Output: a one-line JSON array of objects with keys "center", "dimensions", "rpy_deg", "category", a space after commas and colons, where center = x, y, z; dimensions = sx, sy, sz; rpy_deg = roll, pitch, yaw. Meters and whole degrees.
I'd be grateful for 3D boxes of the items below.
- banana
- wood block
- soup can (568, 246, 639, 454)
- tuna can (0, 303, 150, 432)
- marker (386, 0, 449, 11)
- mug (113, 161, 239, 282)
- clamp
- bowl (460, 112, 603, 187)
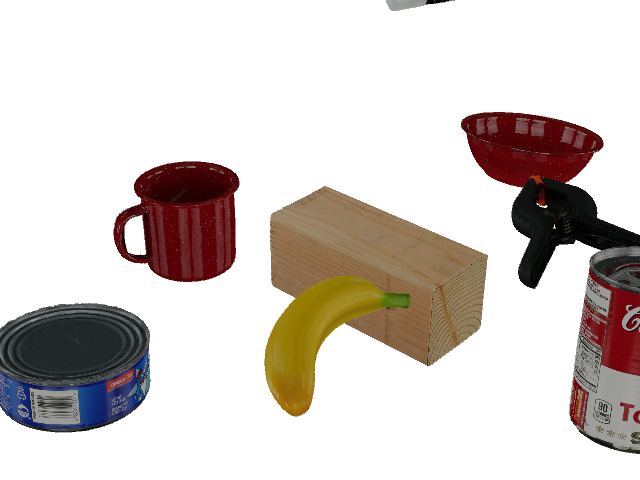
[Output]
[{"center": [0.001, 0.067, 0.792], "dimensions": [0.070, 0.037, 0.197], "rpy_deg": [10, 26, 25], "category": "banana"}, {"center": [0.054, 0.031, 1.070], "dimensions": [0.206, 0.091, 0.090], "rpy_deg": [25, 39, 35], "category": "wood block"}, {"center": [0.183, 0.063, 0.617], "dimensions": [0.068, 0.102, 0.068], "rpy_deg": [2, 21, -1], "category": "soup can"}, {"center": [-0.137, 0.069, 0.591], "dimensions": [0.086, 0.034, 0.086], "rpy_deg": [1, 25, -1], "category": "tuna can"}, {"center": [0.088, -0.121, 0.473], "dimensions": [0.121, 0.020, 0.020], "rpy_deg": [-11, 1, -7], "category": "marker"}, {"center": [-0.128, -0.013, 0.953], "dimensions": [0.117, 0.081, 0.093], "rpy_deg": [-17, 32, -28], "category": "mug"}, {"center": [0.235, -0.014, 0.988], "dimensions": [0.120, 0.039, 0.171], "rpy_deg": [-2, 33, 3], "category": "clamp"}, {"center": [0.237, -0.100, 1.220], "dimensions": [0.162, 0.055, 0.162], "rpy_deg": [5, 22, -2], "category": "bowl"}]
